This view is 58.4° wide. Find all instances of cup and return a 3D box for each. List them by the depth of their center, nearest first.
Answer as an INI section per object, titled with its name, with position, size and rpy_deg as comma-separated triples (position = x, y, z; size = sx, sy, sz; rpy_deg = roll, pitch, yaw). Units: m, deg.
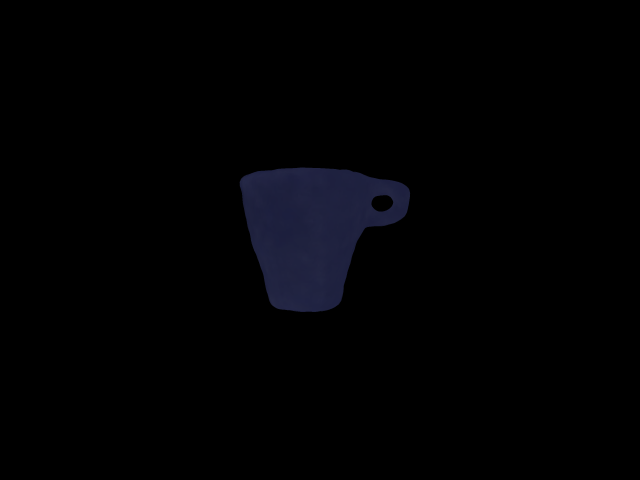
[cup]
position = 0.004, 0.001, 0.400
size = 0.117, 0.095, 0.092
rpy_deg = 0, 0, 0
